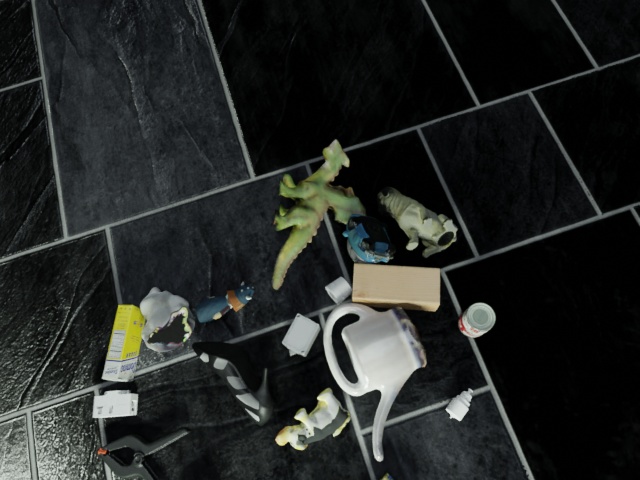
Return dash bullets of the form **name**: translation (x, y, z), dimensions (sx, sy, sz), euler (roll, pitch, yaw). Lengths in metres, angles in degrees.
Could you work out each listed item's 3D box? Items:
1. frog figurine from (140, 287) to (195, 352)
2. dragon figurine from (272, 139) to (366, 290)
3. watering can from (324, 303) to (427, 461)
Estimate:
- **frog figurine**: translation (-0.391, 0.197, 1.286), dimensions (0.161, 0.121, 0.138), euler (26, 80, 50)
- **dragon figurine**: translation (0.004, -0.068, 1.353), dimensions (0.243, 0.121, 0.415), euler (4, 78, -3)
- **watering can**: translation (0.145, 0.297, 1.190), dimensions (0.225, 0.102, 0.353), euler (-22, 68, -5)
